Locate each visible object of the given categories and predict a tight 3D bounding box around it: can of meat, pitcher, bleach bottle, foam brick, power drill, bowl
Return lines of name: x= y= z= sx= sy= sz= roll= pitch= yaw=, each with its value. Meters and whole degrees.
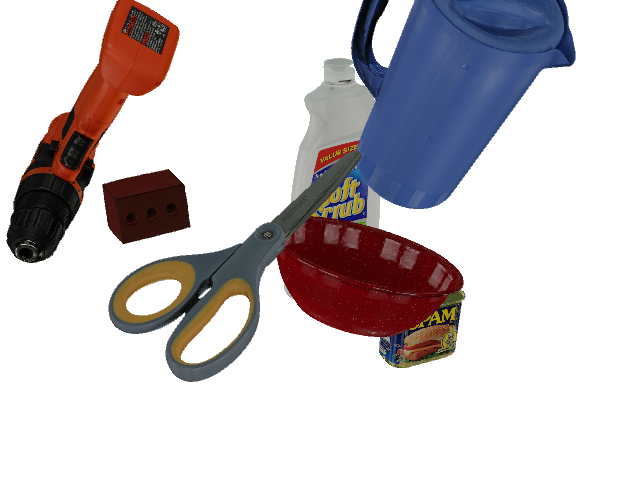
can of meat: x=0.122 y=0.102 z=1.310 sx=0.101 sy=0.084 sz=0.057 roll=-10 pitch=30 yaw=-26
pitcher: x=0.109 y=-0.146 z=0.991 sx=0.144 sy=0.149 sz=0.243 roll=-8 pitch=-32 yaw=-25
bleach bottle: x=0.011 y=-0.062 z=1.104 sx=0.102 sy=0.251 sz=0.068 roll=-1 pitch=25 yaw=-1
foam brick: x=-0.186 y=-0.037 z=1.136 sx=0.078 sy=0.053 sz=0.051 roll=-16 pitch=29 yaw=-20
power drill: x=-0.187 y=-0.090 z=0.858 sx=0.057 sy=0.188 sz=0.184 roll=28 pitch=33 yaw=-21
bowl: x=0.031 y=0.034 z=0.859 sx=0.162 sy=0.055 sz=0.162 roll=14 pitch=16 yaw=-4

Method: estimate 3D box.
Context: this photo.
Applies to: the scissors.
scissors: x=-0.052 y=0.002 z=0.635 sx=0.096 sy=0.016 sz=0.201 roll=12 pitch=46 yaw=17
